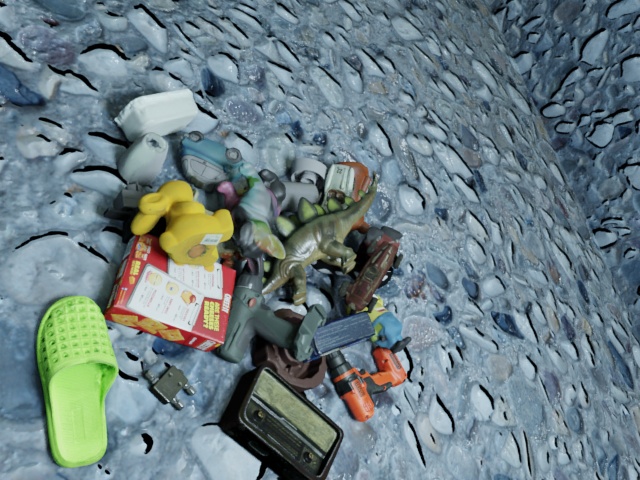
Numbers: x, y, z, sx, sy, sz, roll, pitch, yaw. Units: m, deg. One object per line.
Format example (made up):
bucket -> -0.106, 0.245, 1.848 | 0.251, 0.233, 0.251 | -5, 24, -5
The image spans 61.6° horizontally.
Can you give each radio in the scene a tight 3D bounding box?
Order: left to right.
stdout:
radio -> -0.071, 0.361, 1.031 | 0.229, 0.073, 0.131 | 43, 43, -11

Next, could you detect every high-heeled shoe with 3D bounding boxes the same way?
high-heeled shoe -> 0.061, 0.032, 1.311 | 0.248, 0.145, 0.086 | 46, 41, -11

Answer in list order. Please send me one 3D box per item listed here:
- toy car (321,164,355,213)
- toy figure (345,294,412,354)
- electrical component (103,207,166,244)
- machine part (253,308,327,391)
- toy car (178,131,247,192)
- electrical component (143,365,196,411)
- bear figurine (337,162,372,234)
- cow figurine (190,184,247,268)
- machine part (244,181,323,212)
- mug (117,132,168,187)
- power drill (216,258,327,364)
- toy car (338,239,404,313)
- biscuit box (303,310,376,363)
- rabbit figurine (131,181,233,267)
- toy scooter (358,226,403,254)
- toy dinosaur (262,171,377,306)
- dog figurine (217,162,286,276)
toy car -> 0.040, -0.095, 1.379 | 0.056, 0.074, 0.201 | 31, 71, -79
toy figure -> 0.132, 0.194, 1.278 | 0.180, 0.089, 0.082 | 49, 7, 27
electrical component -> -0.352, -0.027, 1.033 | 0.119, 0.075, 0.048 | 15, 54, -40
machine part -> -0.061, 0.234, 1.136 | 0.179, 0.056, 0.179 | 25, 49, -32
toy car -> -0.249, -0.164, 1.198 | 0.161, 0.109, 0.103 | 26, 66, -16
electrical component -> -0.269, 0.257, 0.961 | 0.094, 0.021, 0.063 | 46, 43, -8
bear figurine -> 0.082, -0.112, 1.466 | 0.132, 0.120, 0.195 | -15, 102, -88
cow figurine -> -0.243, -0.032, 1.127 | 0.195, 0.085, 0.127 | 26, 47, -32
machine part -> -0.088, -0.107, 1.321 | 0.243, 0.079, 0.079 | 0, 64, -43
mug -> -0.352, -0.177, 1.107 | 0.080, 0.107, 0.109 | 40, 46, -17
power drill -> -0.096, 0.141, 1.059 | 0.085, 0.208, 0.232 | 68, 41, -57
toy car -> 0.122, 0.078, 1.241 | 0.089, 0.053, 0.202 | 29, 61, 15
biscuit box -> 0.037, 0.207, 1.164 | 0.202, 0.059, 0.063 | -7, 69, -49
rabbit figurine -> -0.267, -0.040, 1.004 | 0.162, 0.121, 0.173 | -4, 54, -34
toy scooter -> 0.150, 0.030, 1.429 | 0.075, 0.135, 0.184 | 27, 13, 26
toy dinosaur -> -0.003, -0.004, 1.243 | 0.471, 0.105, 0.198 | -34, 75, -25
dog figurine -> -0.124, -0.037, 1.121 | 0.191, 0.108, 0.219 | 16, 48, -58
